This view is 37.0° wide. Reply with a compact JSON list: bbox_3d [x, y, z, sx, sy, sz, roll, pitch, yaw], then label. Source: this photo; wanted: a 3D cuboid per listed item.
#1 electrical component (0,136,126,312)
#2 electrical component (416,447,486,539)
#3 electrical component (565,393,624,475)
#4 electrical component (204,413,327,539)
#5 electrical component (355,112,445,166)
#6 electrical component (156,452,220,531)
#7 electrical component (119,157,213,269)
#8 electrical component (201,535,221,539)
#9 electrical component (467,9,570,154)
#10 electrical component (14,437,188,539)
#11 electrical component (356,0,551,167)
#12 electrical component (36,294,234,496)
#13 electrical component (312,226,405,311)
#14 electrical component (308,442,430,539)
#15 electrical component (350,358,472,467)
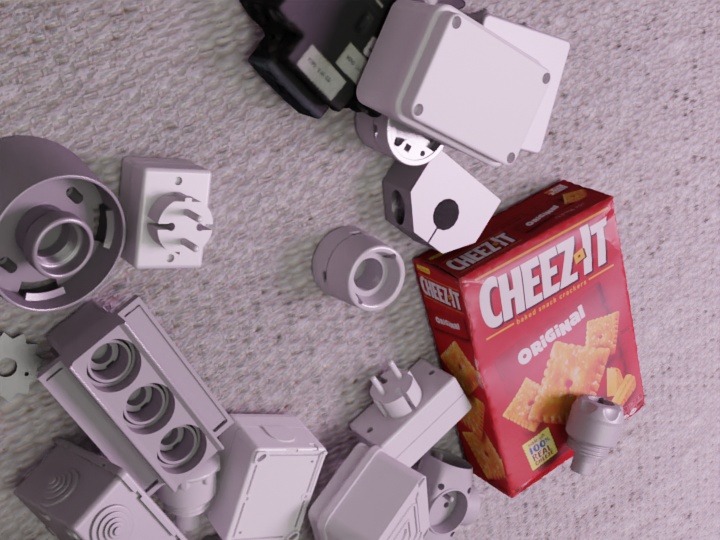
[{"bbox_3d":[-0.197,-0.026,0.659,0.099,0.064,0.099,-25,130,-33],"label":"electrical component"},{"bbox_3d":[0.075,0.197,0.913,0.079,0.044,0.077,16,97,-37],"label":"electrical component"},{"bbox_3d":[0.188,0.135,0.875,0.043,0.043,0.062,8,101,-35],"label":"electrical component"},{"bbox_3d":[-0.076,0.157,0.793,0.062,0.061,0.096,6,110,-36],"label":"electrical component"},{"bbox_3d":[0.029,-0.107,0.776,0.055,0.047,0.055,-12,112,-30],"label":"electrical component"},{"bbox_3d":[-0.124,0.156,0.768,0.048,0.048,0.062,-13,119,-30],"label":"electrical component"},{"bbox_3d":[-0.119,-0.032,0.685,0.047,0.077,0.065,-1,107,-34],"label":"electrical component"},{"bbox_3d":[-0.100,0.222,0.804,0.040,0.046,0.040,-12,112,-30],"label":"electrical component"},{"bbox_3d":[0.101,-0.141,0.811,0.100,0.048,0.099,8,102,-35],"label":"electrical component"},{"bbox_3d":[-0.170,0.164,0.707,0.048,0.100,0.099,-49,127,-26],"label":"electrical component"},{"bbox_3d":[0.065,-0.123,0.718,0.113,0.057,0.078,20,96,-41],"label":"electrical component"},{"bbox_3d":[-0.150,0.081,0.711,0.079,0.063,0.121,-41,124,-16],"label":"electrical component"},{"bbox_3d":[0.000,0.000,0.793,0.055,0.047,0.055,-12,112,-30],"label":"electrical component"},{"bbox_3d":[0.008,0.194,0.827,0.078,0.057,0.113,-51,154,-27],"label":"electrical component"},{"bbox_3d":[0.033,0.103,0.850,0.083,0.047,0.075,-41,124,-15],"label":"electrical component"}]
